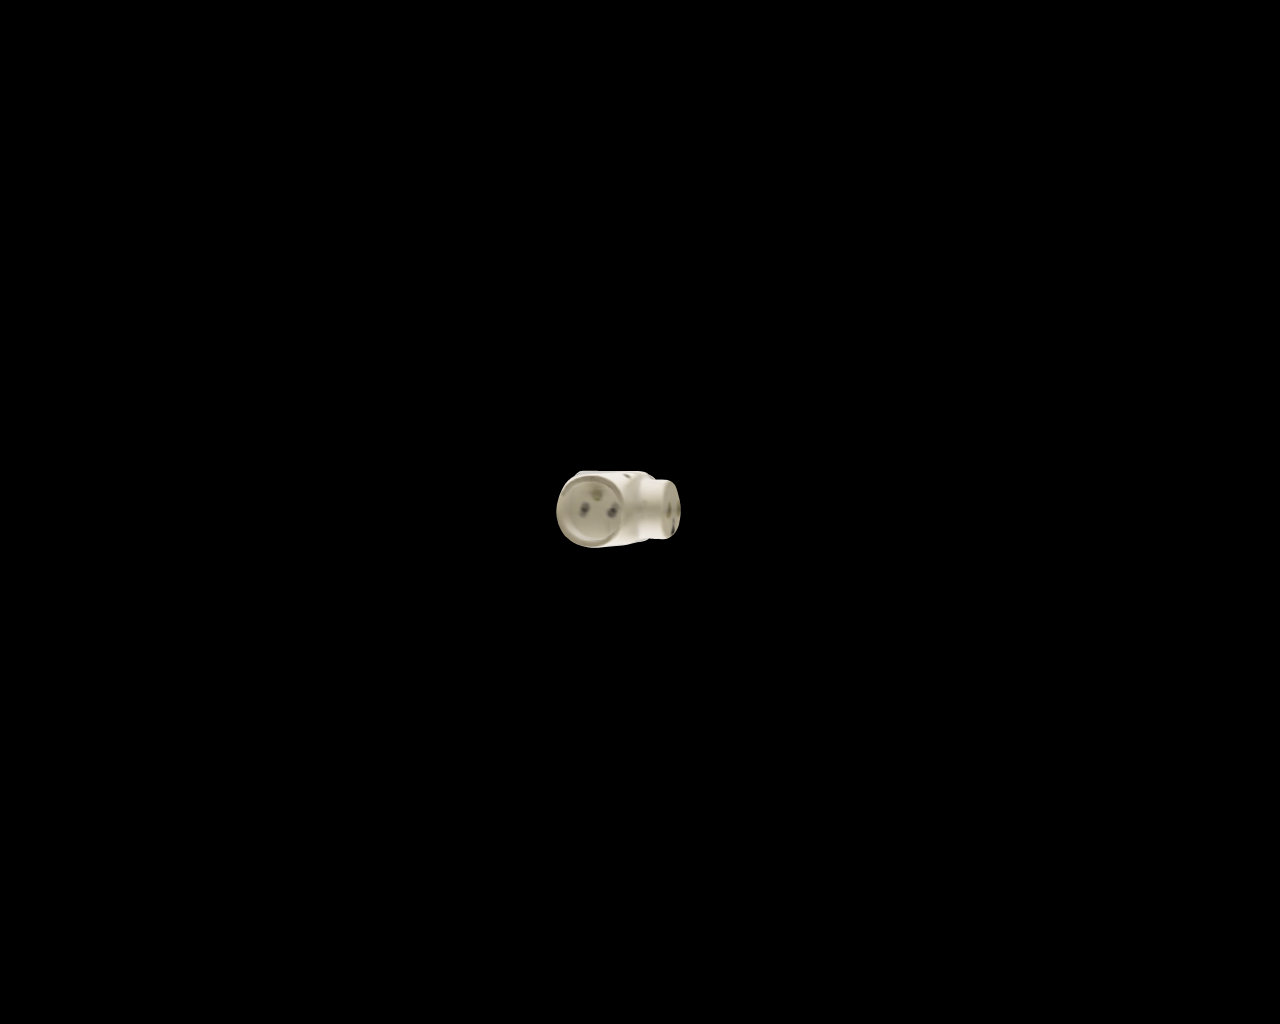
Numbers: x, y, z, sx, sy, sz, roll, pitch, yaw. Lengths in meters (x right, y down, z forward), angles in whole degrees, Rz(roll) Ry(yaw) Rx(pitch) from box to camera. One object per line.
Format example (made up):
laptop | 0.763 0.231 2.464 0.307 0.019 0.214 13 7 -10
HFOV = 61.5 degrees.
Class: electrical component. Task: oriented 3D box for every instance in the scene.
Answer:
electrical component | 0.001 -0.003 0.650 0.079 0.043 0.077 1 3 20
